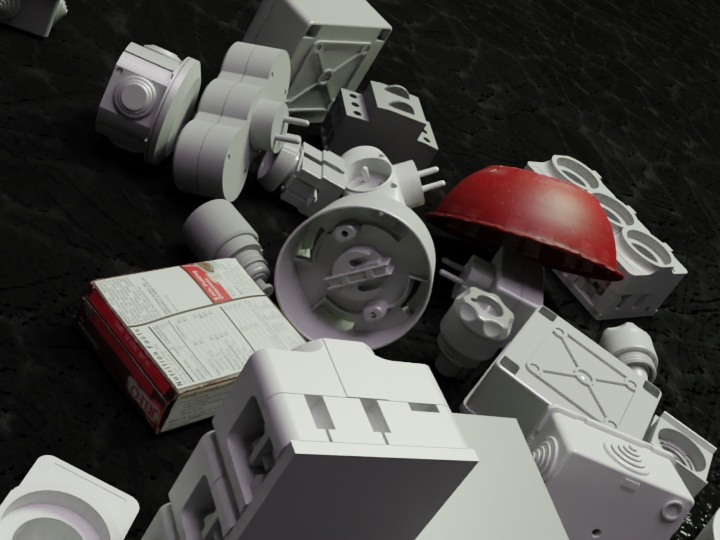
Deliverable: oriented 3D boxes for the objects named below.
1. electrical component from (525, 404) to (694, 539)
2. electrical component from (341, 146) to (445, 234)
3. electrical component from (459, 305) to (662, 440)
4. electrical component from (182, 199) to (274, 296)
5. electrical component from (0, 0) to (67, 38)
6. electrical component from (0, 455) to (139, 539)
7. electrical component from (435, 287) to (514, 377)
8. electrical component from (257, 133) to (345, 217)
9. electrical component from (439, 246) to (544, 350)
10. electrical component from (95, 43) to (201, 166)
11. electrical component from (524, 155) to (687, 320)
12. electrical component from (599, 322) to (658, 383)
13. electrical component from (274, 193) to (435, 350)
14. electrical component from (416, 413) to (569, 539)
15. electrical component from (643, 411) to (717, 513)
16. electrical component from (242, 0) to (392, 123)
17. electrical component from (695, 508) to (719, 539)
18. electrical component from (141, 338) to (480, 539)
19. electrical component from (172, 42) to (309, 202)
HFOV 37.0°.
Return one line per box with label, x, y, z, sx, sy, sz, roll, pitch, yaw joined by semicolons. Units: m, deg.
electrical component;0.130;0.138;0.620;0.100;0.099;0.048;24;19;-13
electrical component;0.026;-0.064;0.845;0.079;0.044;0.077;-16;43;-2
electrical component;0.138;0.091;0.732;0.109;0.056;0.109;37;32;9
electrical component;-0.083;-0.011;0.700;0.040;0.040;0.078;-10;50;-48
electrical component;-0.275;-0.232;0.839;0.100;0.048;0.099;17;34;-23
electrical component;-0.134;0.126;0.445;0.050;0.055;0.089;29;31;-5
electrical component;0.073;0.046;0.734;0.043;0.062;0.043;22;32;-15
electrical component;-0.045;-0.073;0.818;0.055;0.048;0.066;28;31;-20
electrical component;0.095;0.013;0.814;0.077;0.047;0.065;27;31;-5
electrical component;-0.148;-0.119;0.760;0.051;0.080;0.080;23;31;-3
electrical component;0.209;-0.031;0.963;0.089;0.061;0.150;-2;44;-42
electrical component;0.209;0.074;0.831;0.043;0.043;0.062;21;34;-17
electrical component;0.000;0.000;0.706;0.099;0.099;0.064;32;25;1
electrical component;0.055;0.164;0.535;0.105;0.060;0.186;10;43;-33
electrical component;0.197;0.137;0.711;0.042;0.063;0.081;36;31;10
electrical component;-0.045;-0.180;0.909;0.109;0.108;0.056;-12;54;-49
electrical component;0.245;0.204;0.660;0.108;0.060;0.108;22;32;-15
electrical component;-0.031;0.105;0.473;0.089;0.150;0.061;9;39;-33
electrical component;-0.075;-0.106;0.777;0.074;0.052;0.138;13;53;12
